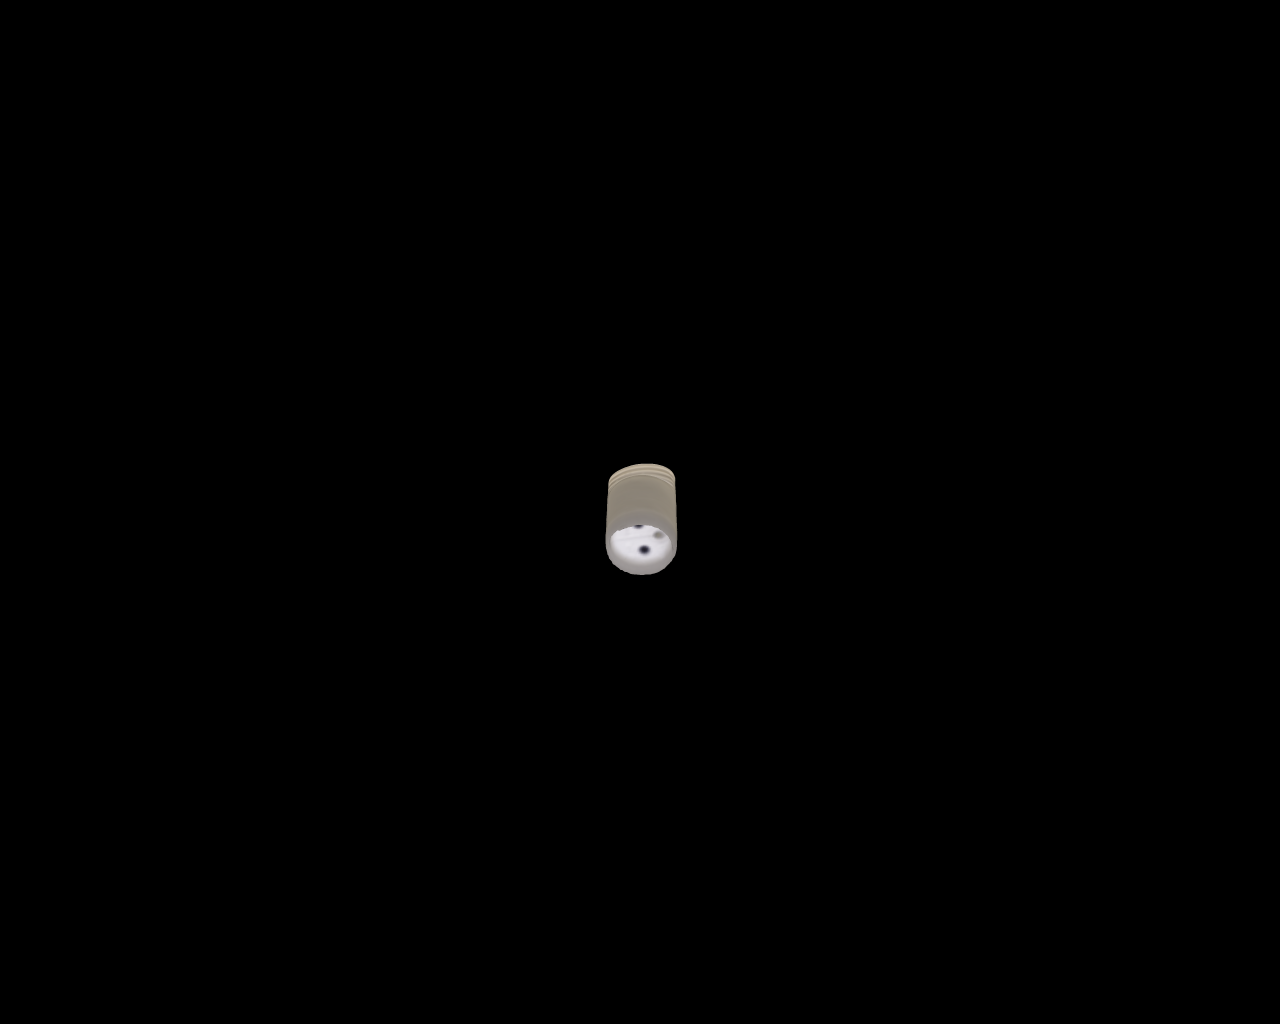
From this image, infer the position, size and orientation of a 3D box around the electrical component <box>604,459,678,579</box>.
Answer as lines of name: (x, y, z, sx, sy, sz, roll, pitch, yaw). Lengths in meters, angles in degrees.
electrical component: (0.001, -0.003, 0.650, 0.043, 0.043, 0.081, 0, 40, 0)
